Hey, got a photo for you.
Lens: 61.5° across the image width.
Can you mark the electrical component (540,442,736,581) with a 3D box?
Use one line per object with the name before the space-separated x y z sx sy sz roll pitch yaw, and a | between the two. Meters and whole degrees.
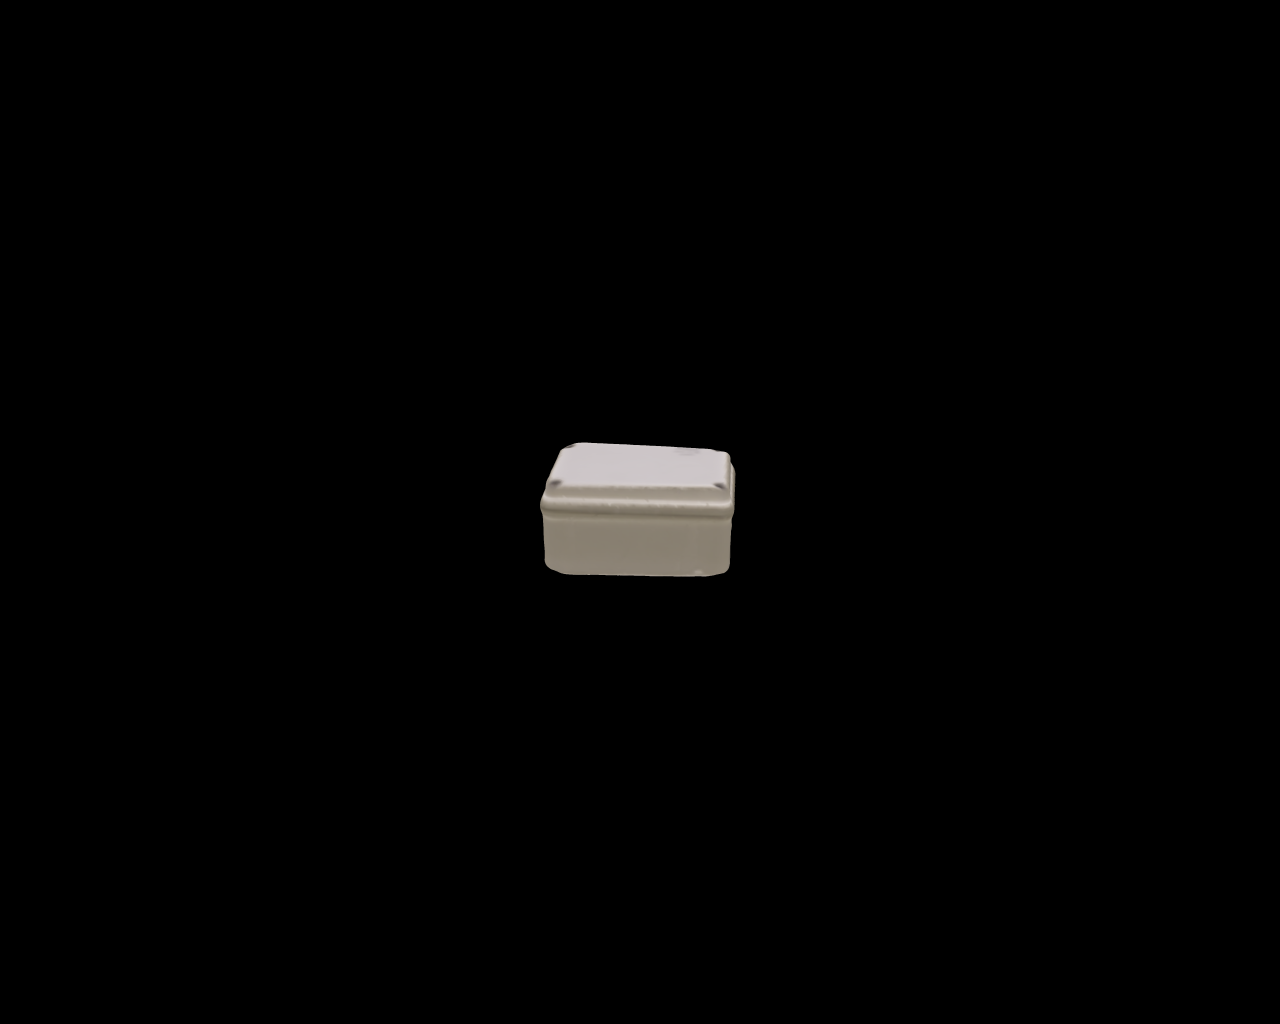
electrical component | 0.001 -0.003 0.650 0.113 0.057 0.078 2 24 5
